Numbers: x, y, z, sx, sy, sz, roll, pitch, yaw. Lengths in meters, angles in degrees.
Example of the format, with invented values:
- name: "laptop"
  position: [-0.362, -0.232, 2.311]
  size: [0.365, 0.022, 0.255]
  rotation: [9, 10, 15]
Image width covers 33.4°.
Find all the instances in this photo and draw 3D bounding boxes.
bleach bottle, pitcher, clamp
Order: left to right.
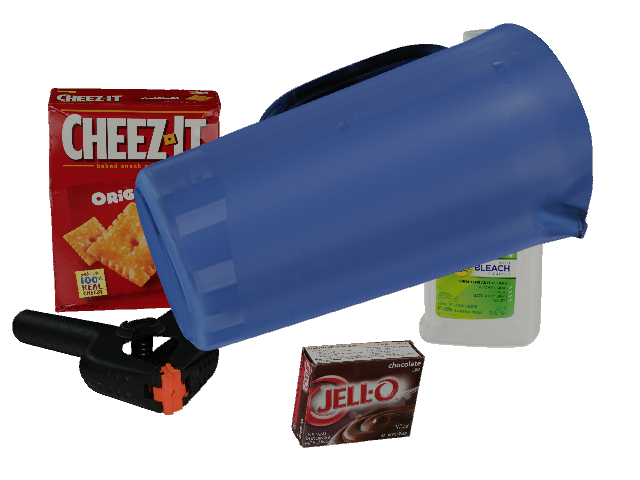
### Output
- name: "clamp"
  position: [-0.120, 0.073, 0.767]
  size: [0.164, 0.036, 0.210]
  rotation: [-9, 15, -25]
- name: "pitcher"
  position: [0.019, -0.034, 0.618]
  size: [0.242, 0.145, 0.149]
  rotation: [-20, 3, -13]
- name: "bleach bottle"
  position: [0.127, -0.042, 0.861]
  size: [0.103, 0.251, 0.068]
  rotation: [1, 15, 20]

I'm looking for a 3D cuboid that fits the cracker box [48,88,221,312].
- name: "cracker box"
  position: [-0.183, -0.038, 1.056]
  size: [0.164, 0.214, 0.072]
  rotation: [-1, 21, -11]

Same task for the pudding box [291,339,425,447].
- name: "pudding box"
  position: [0.034, 0.141, 0.988]
  size: [0.113, 0.090, 0.039]
  rotation: [-3, 28, -22]
